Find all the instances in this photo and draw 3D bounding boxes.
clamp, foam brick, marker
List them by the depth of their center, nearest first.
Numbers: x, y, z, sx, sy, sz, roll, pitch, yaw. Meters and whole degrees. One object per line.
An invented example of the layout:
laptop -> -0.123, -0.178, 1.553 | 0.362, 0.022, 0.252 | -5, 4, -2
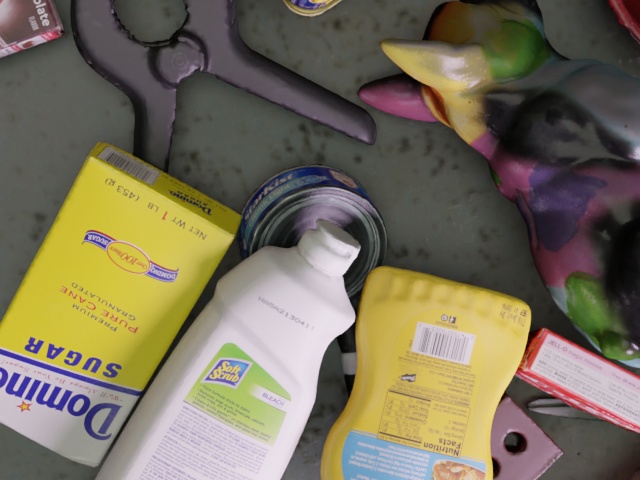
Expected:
clamp -> -0.070, -0.105, 0.616 | 0.164, 0.036, 0.210 | -23, 108, -3
foam brick -> 0.099, 0.132, 0.658 | 0.078, 0.051, 0.053 | -44, 97, 3
marker -> 0.026, 0.099, 0.666 | 0.020, 0.020, 0.121 | -11, 98, -2

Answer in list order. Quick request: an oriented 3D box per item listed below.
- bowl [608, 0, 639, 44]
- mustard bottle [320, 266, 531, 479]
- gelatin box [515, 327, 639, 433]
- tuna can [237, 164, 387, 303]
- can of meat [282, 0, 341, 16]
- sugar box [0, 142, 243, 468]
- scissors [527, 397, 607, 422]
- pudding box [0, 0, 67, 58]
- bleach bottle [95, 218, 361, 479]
bowl -> 0.232, -0.175, 0.625 | 0.162, 0.055, 0.162 | 0, 97, -3
mustard bottle -> 0.052, 0.117, 0.604 | 0.096, 0.058, 0.191 | 14, 85, -2
gelatin box -> 0.159, 0.085, 0.636 | 0.089, 0.073, 0.030 | 26, 85, 5
tuna can -> -0.004, 0.001, 0.630 | 0.086, 0.034, 0.086 | -6, 116, -12
can of meat -> 0.018, -0.174, 0.598 | 0.102, 0.084, 0.057 | -33, 98, 1
sugar box -> -0.128, 0.041, 0.618 | 0.093, 0.048, 0.176 | 29, 107, -6
scissors -> 0.240, 0.094, 0.680 | 0.201, 0.016, 0.096 | 19, 95, -6
pudding box -> -0.207, -0.156, 0.609 | 0.090, 0.039, 0.113 | -20, 98, -1
bleach bottle -> -0.049, 0.102, 0.613 | 0.102, 0.068, 0.251 | 29, 105, -16
